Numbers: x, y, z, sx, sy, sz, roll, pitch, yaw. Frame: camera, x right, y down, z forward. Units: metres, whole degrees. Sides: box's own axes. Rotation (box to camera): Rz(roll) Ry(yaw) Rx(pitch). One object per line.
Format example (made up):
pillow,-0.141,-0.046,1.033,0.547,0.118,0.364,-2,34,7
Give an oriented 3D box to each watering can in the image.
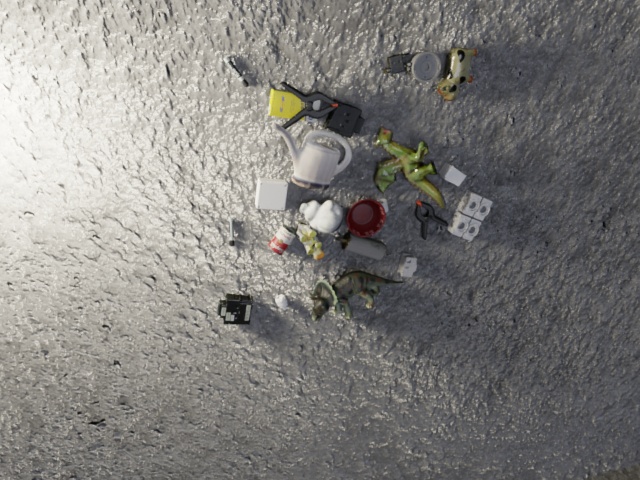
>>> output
watering can,-0.044,-0.297,1.864,0.347,0.105,0.221,8,109,-30

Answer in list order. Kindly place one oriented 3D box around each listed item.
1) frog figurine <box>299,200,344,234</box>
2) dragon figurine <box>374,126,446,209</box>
frog figurine,0.006,-0.099,1.959,0.158,0.125,0.135,25,124,-33
dragon figurine,0.329,-0.258,2.006,0.242,0.124,0.404,-18,113,13
